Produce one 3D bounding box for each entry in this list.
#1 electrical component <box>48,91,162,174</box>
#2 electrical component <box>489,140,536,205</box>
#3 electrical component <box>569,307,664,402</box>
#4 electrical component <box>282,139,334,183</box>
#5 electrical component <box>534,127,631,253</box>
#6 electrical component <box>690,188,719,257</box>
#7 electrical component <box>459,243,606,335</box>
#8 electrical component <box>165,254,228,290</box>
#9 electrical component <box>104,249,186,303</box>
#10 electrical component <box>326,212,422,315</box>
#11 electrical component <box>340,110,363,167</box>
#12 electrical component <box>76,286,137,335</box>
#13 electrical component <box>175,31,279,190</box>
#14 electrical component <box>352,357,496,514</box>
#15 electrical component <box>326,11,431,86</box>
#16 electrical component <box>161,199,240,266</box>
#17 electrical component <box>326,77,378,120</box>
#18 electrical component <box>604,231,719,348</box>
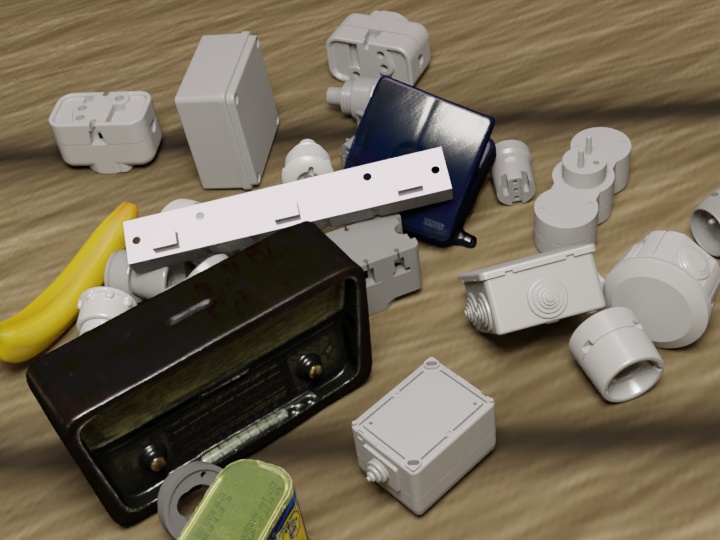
[{"bbox_3d":[-0.245,-0.133,1.044,0.095,0.059,0.053,0,45,9],"label":"electrical component"},{"bbox_3d":[0.134,-0.085,0.951,0.040,0.040,0.046,-7,50,2],"label":"electrical component"},{"bbox_3d":[0.187,0.063,0.780,0.055,0.055,0.047,-18,48,-9],"label":"electrical component"},{"bbox_3d":[-0.048,-0.097,0.988,0.048,0.048,0.062,-7,38,2],"label":"electrical component"},{"bbox_3d":[0.189,-0.079,0.910,0.052,0.073,0.138,16,49,24],"label":"electrical component"},{"bbox_3d":[0.322,-0.036,0.866,0.077,0.044,0.079,-25,46,-16],"label":"electrical component"},{"bbox_3d":[0.129,0.016,0.811,0.100,0.048,0.100,-14,0,-5],"label":"electrical component"},{"bbox_3d":[-0.131,0.053,0.842,0.074,0.052,0.138,42,61,17],"label":"electrical component"},{"bbox_3d":[-0.180,0.006,0.901,0.055,0.045,0.045,5,46,15],"label":"electrical component"},{"bbox_3d":[0.000,0.000,0.871,0.089,0.055,0.050,-20,45,-11],"label":"electrical component"},{"bbox_3d":[0.020,-0.110,0.992,0.081,0.042,0.064,30,60,34],"label":"electrical component"},{"bbox_3d":[-0.207,0.048,0.865,0.048,0.048,0.062,-3,51,6],"label":"electrical component"},{"bbox_3d":[-0.122,-0.148,1.005,0.056,0.108,0.108,-1,44,12],"label":"electrical component"},{"bbox_3d":[0.041,0.120,0.739,0.096,0.061,0.062,-37,51,-26],"label":"electrical component"},{"bbox_3d":[0.021,-0.225,1.100,0.095,0.053,0.059,15,49,23],"label":"electrical component"},{"bbox_3d":[-0.124,-0.037,0.937,0.079,0.044,0.077,-37,51,-27],"label":"electrical component"},{"bbox_3d":[-0.002,-0.168,1.053,0.062,0.043,0.043,8,47,19],"label":"electrical component"},{"bbox_3d":[0.227,0.015,0.805,0.080,0.080,0.051,18,45,25],"label":"electrical component"}]
